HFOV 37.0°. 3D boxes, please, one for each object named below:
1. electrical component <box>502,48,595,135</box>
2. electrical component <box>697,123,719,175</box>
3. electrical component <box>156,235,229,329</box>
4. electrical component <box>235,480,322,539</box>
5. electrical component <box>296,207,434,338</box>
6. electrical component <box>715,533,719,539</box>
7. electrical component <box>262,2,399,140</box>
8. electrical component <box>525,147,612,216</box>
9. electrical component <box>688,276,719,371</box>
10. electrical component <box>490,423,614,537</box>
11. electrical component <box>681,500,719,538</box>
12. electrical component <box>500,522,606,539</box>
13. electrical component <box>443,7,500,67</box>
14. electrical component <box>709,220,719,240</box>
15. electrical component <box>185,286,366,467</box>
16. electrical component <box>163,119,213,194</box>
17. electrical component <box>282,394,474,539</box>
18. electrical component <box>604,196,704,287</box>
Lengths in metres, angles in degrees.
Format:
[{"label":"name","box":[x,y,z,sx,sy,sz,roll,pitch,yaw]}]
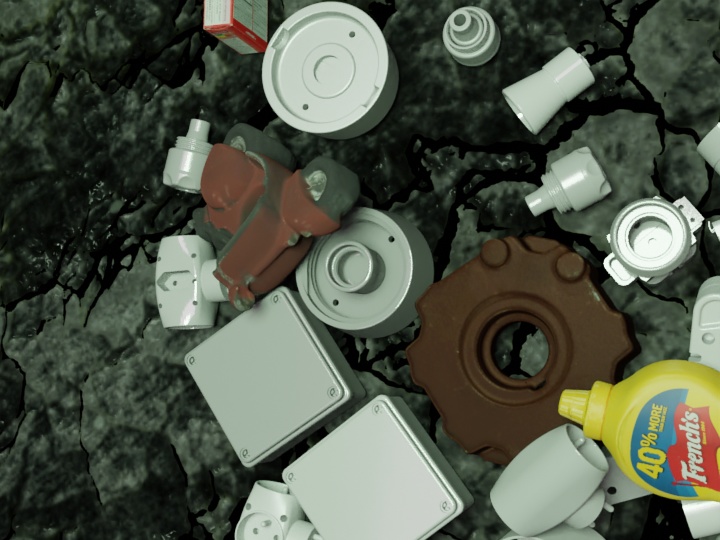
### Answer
[{"label":"electrical component","box":[0.151,-0.143,0.844,0.065,0.044,0.044,-37,74,6]},{"label":"electrical component","box":[0.302,-0.132,0.785,0.138,0.052,0.073,-41,74,10]},{"label":"electrical component","box":[-0.131,0.010,0.919,0.079,0.043,0.077,-5,83,18]},{"label":"electrical component","box":[-0.057,0.219,0.872,0.079,0.044,0.077,14,89,20]},{"label":"electrical component","box":[0.000,0.000,0.868,0.108,0.060,0.108,-2,84,18]},{"label":"electrical component","box":[0.255,0.236,0.757,0.061,0.062,0.096,41,97,18]},{"label":"electrical component","box":[-0.020,-0.160,0.891,0.108,0.060,0.108,-2,84,18]},{"label":"electrical component","box":[0.159,-0.064,0.831,0.062,0.043,0.043,-29,76,15]},{"label":"electrical component","box":[0.265,0.055,0.765,0.054,0.059,0.095,7,108,20]},{"label":"electrical component","box":[0.149,0.160,0.775,0.079,0.043,0.077,36,112,-21]},{"label":"electrical component","box":[0.273,0.161,0.768,0.081,0.043,0.043,-18,79,16]},{"label":"electrical component","box":[0.139,0.237,0.802,0.099,0.064,0.099,1,92,34]},{"label":"electrical component","box":[0.087,-0.189,0.858,0.043,0.062,0.043,-2,83,18]},{"label":"electrical component","box":[0.293,-0.025,0.782,0.064,0.042,0.081,-24,77,17]},{"label":"electrical component","box":[-0.070,0.087,0.884,0.109,0.056,0.108,-36,75,12]},{"label":"electrical component","box":[-0.145,-0.099,0.936,0.043,0.043,0.062,11,86,19]},{"label":"electrical component","box":[0.014,0.172,0.847,0.109,0.056,0.108,-39,74,11]},{"label":"electrical component","box":[0.217,-0.022,0.799,0.078,0.057,0.058,-40,74,10]}]
